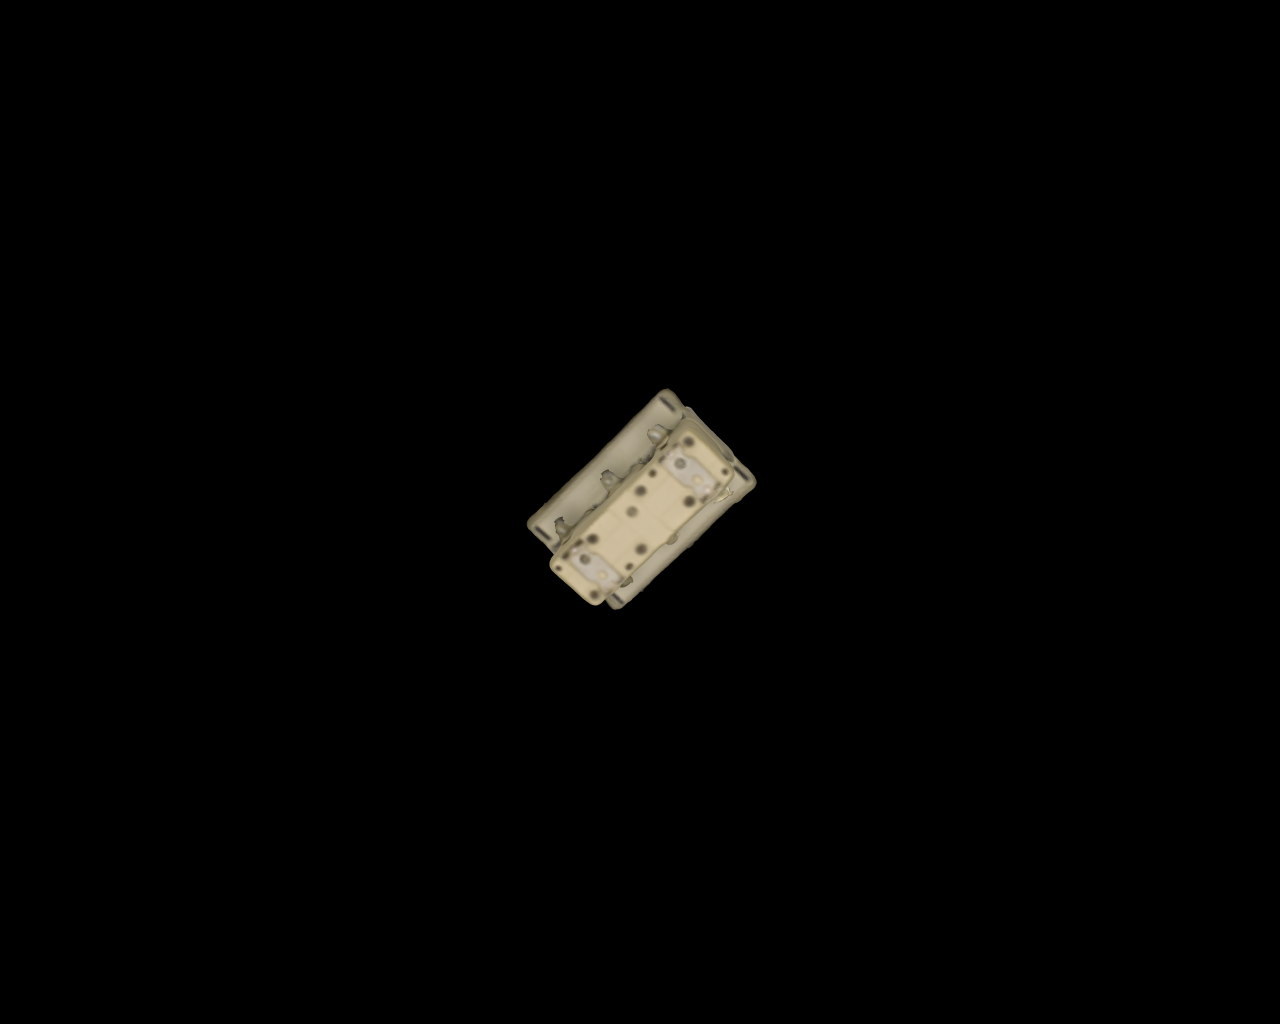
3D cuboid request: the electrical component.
[{"bbox_3d":[0.001,-0.003,0.650,0.121,0.078,0.063,-43,12,11],"label":"electrical component"}]
